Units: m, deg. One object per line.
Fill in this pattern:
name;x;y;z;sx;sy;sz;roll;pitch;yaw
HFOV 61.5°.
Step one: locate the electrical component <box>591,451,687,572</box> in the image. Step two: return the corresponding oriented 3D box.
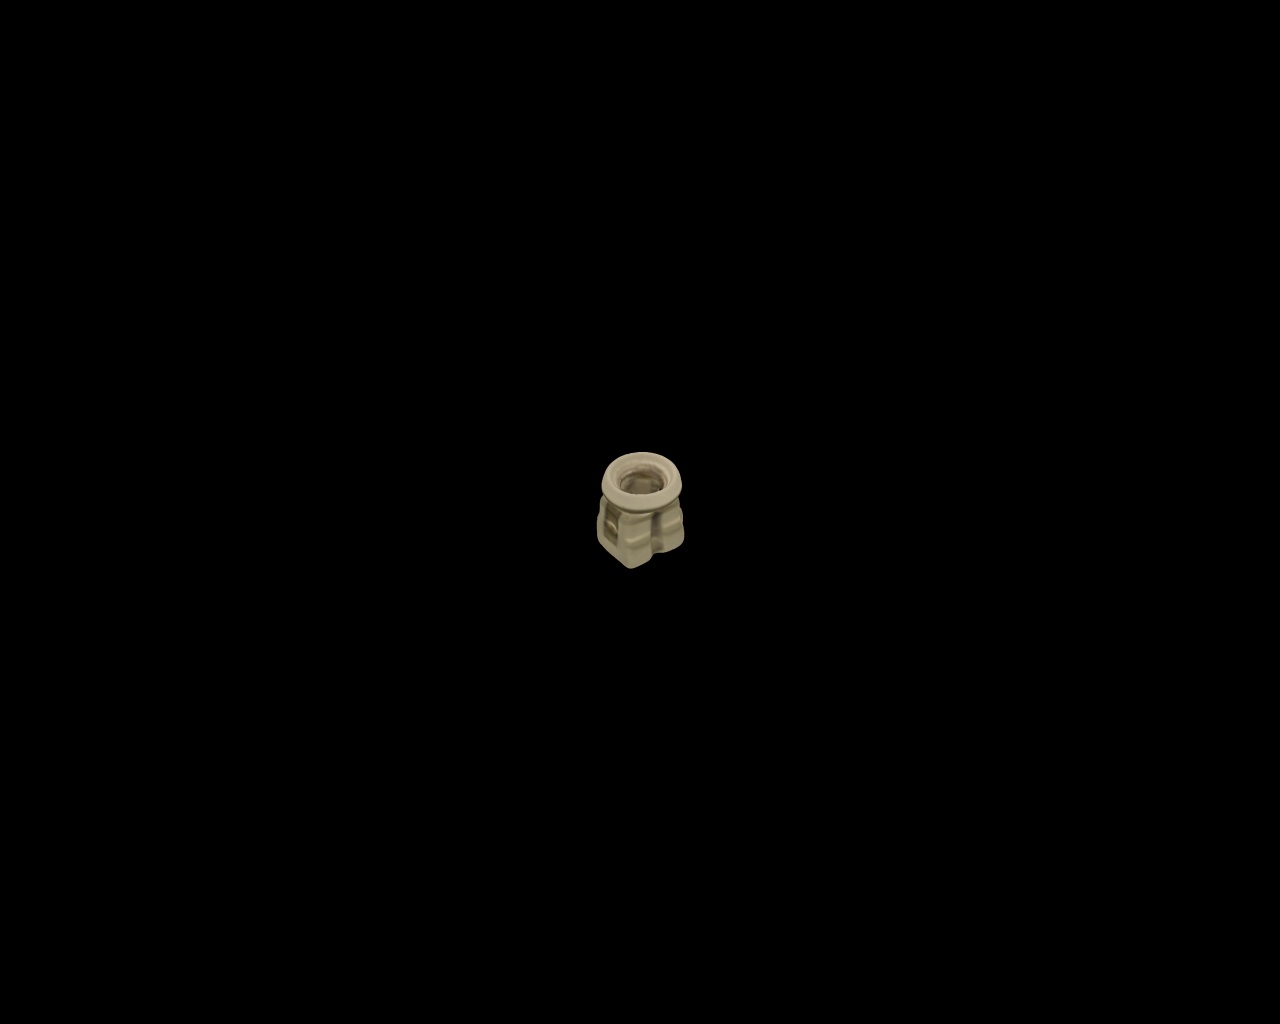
electrical component;0.001;-0.003;0.650;0.066;0.055;0.048;-26;46;-28
